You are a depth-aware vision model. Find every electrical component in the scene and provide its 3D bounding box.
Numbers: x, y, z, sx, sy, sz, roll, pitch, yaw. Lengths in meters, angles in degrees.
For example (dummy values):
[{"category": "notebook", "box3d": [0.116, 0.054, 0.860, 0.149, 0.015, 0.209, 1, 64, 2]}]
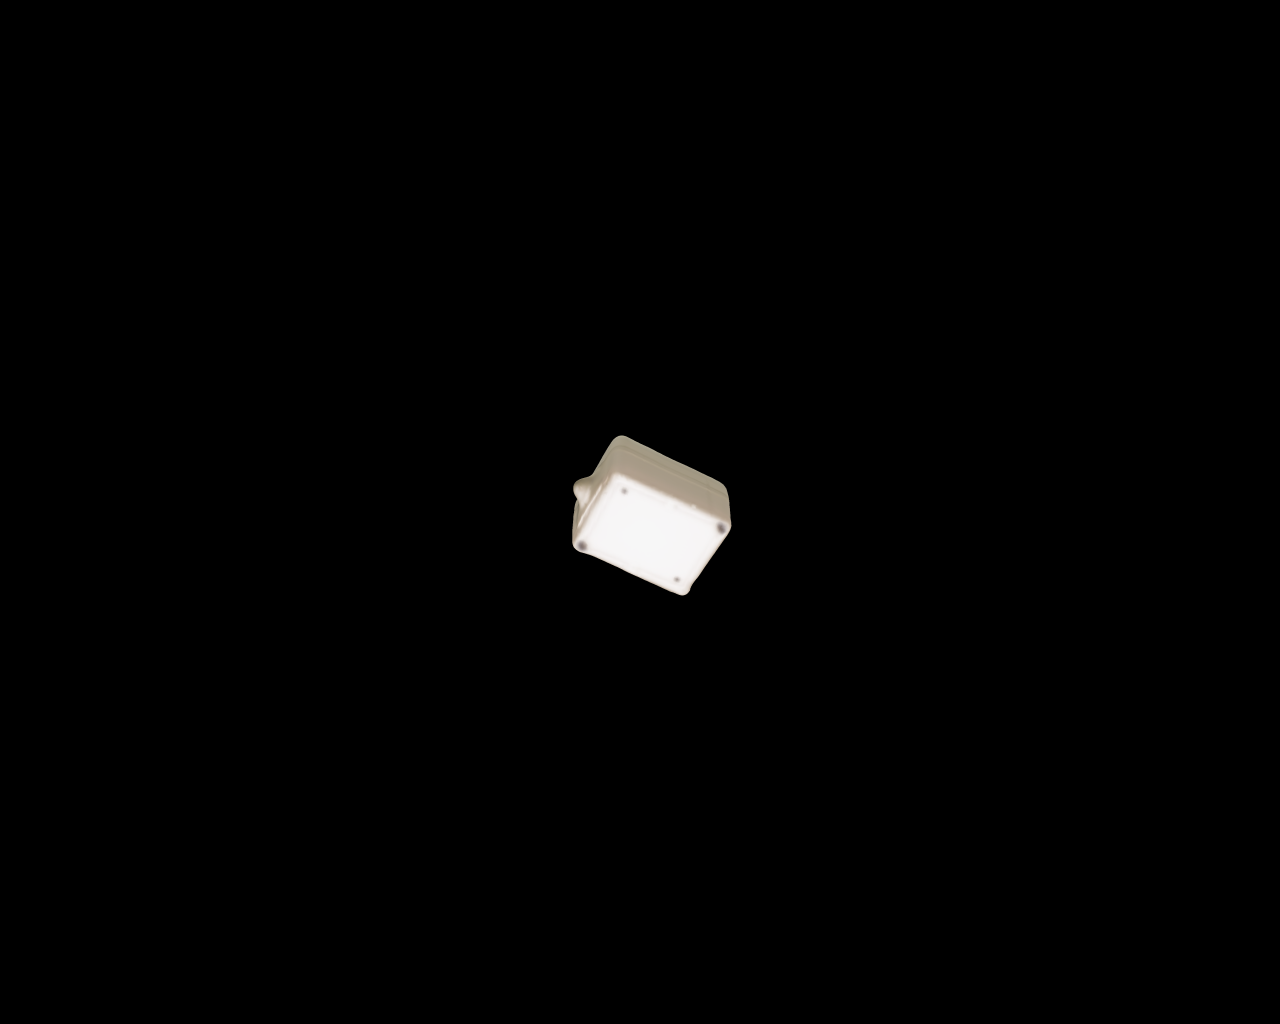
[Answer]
[{"category": "electrical component", "box3d": [0.001, -0.003, 0.650, 0.096, 0.061, 0.061, 25, 27, -14]}]
